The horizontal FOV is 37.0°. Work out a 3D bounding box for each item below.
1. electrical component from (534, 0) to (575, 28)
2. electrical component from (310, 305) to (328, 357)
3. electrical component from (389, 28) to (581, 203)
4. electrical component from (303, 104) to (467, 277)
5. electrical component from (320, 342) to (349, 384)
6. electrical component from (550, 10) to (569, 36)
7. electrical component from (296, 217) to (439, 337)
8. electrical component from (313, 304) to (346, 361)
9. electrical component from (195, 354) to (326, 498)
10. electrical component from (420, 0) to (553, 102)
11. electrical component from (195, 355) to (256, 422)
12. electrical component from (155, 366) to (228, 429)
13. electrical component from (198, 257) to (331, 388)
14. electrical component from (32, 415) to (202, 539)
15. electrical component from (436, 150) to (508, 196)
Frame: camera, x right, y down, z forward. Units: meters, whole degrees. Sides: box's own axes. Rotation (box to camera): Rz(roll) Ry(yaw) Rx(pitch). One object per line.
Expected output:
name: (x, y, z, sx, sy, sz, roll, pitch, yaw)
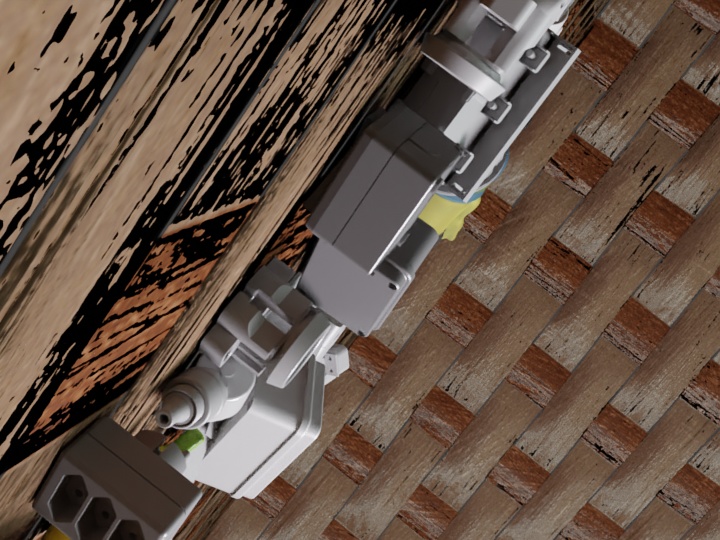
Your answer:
electrical component: (0.146, -0.218, 0.850, 0.077, 0.044, 0.079, -52, 176, -14)
electrical component: (-0.057, 0.055, 0.858, 0.047, 0.055, 0.055, -59, 173, 33)
electrical component: (0.073, -0.118, 0.707, 0.121, 0.079, 0.063, -53, 148, 10)
electrical component: (0.009, -0.047, 0.661, 0.096, 0.061, 0.061, -55, 176, 32)
electrical component: (-0.059, 0.089, 1.035, 0.057, 0.078, 0.058, -29, 120, -50)
electrical component: (0.161, -0.224, 0.971, 0.079, 0.044, 0.077, -51, 176, -31)
electrical component: (0.003, -0.005, 0.835, 0.057, 0.078, 0.113, -54, 177, -29)
electrical component: (-0.043, 0.049, 0.978, 0.055, 0.050, 0.089, -54, 176, 17)
electrical component: (-0.079, 0.113, 0.816, 0.113, 0.057, 0.078, -47, -154, 36)
electrical component: (0.072, -0.136, 0.627, 0.057, 0.058, 0.078, -54, -176, 10)
electrical component: (-0.097, 0.082, 0.727, 0.040, 0.040, 0.078, -50, 175, -36)
electrical component: (-0.107, 0.082, 0.659, 0.035, 0.035, 0.061, -54, 174, 19)
electrical component: (-0.056, 0.038, 0.691, 0.078, 0.057, 0.058, -51, 176, -28)
electrical component: (-0.116, 0.109, 0.559, 0.047, 0.066, 0.076, -55, 175, 31)
electrical component: (0.070, -0.099, 0.789, 0.080, 0.080, 0.051, -52, 171, -10)
